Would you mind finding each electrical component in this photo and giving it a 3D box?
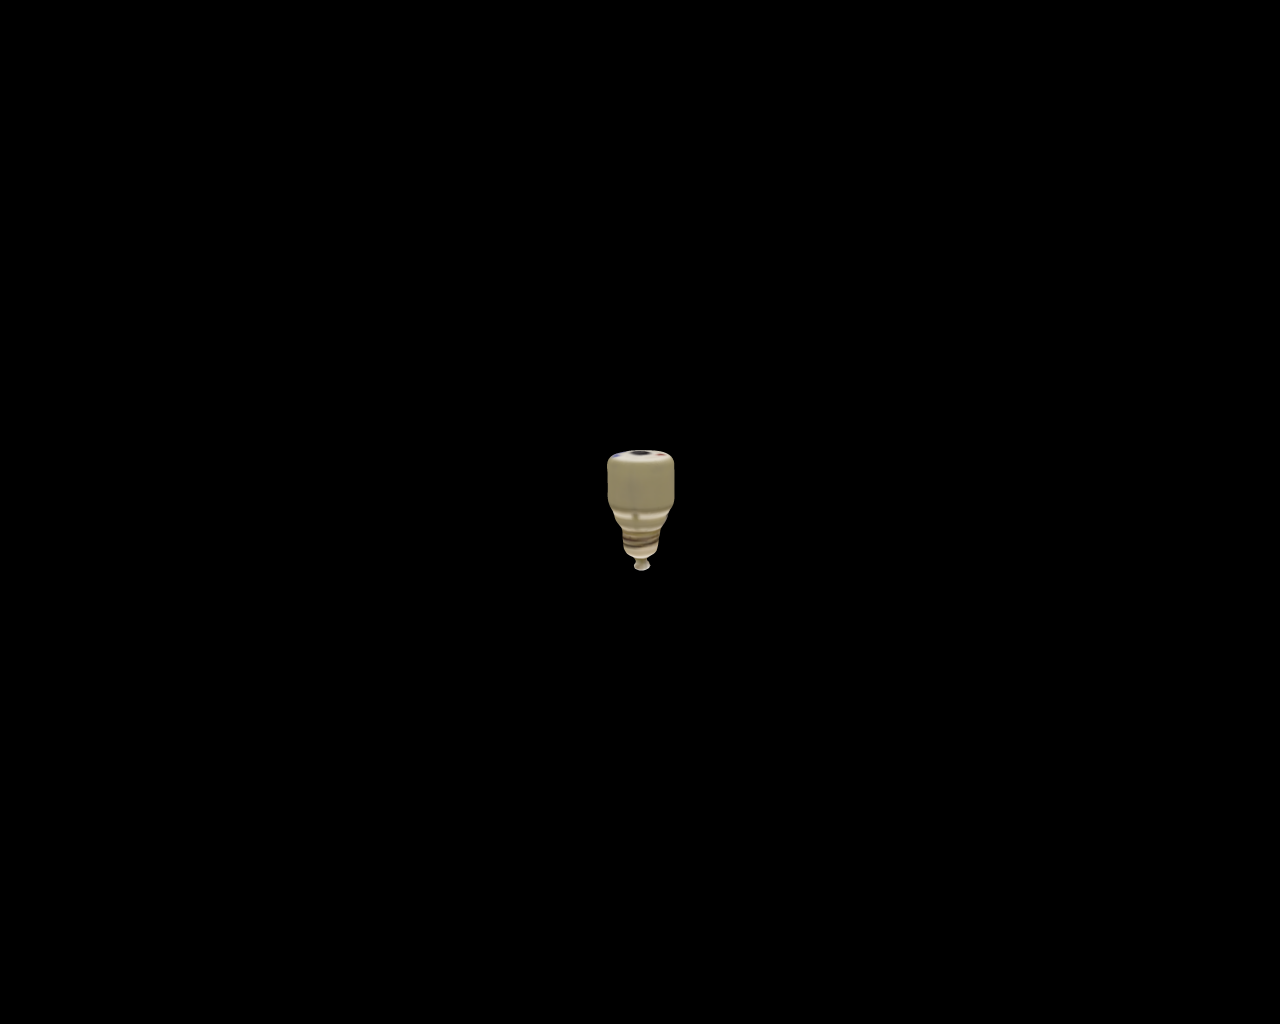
[{"bbox_3d":[0.001,-0.003,0.650,0.040,0.078,0.040,0,14,0],"label":"electrical component"}]
